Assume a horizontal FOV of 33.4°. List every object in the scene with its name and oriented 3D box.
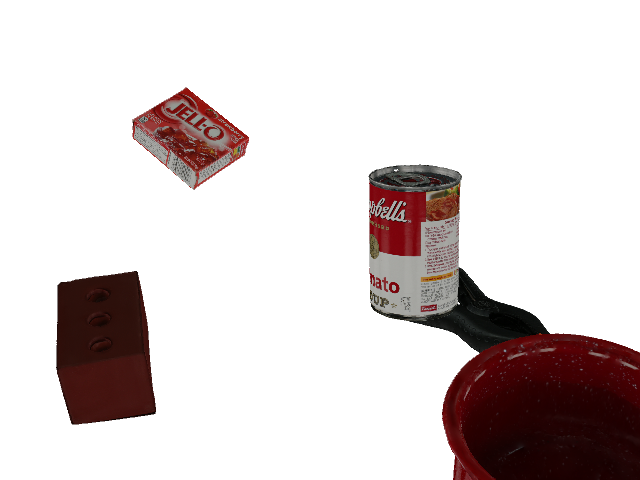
[{"bbox_3d":[-0.126,-0.101,1.034,0.073,0.089,0.030,-38,-21,-35],"label":"gelatin box"},{"bbox_3d":[0.070,0.001,0.793,0.068,0.102,0.068,-1,18,0],"label":"soup can"},{"bbox_3d":[0.102,0.096,0.393,0.117,0.081,0.093,5,36,9],"label":"mug"},{"bbox_3d":[-0.133,0.066,0.659,0.053,0.051,0.078,-8,40,-8],"label":"foam brick"},{"bbox_3d":[0.155,0.071,1.031,0.172,0.039,0.120,24,36,29],"label":"clamp"}]
